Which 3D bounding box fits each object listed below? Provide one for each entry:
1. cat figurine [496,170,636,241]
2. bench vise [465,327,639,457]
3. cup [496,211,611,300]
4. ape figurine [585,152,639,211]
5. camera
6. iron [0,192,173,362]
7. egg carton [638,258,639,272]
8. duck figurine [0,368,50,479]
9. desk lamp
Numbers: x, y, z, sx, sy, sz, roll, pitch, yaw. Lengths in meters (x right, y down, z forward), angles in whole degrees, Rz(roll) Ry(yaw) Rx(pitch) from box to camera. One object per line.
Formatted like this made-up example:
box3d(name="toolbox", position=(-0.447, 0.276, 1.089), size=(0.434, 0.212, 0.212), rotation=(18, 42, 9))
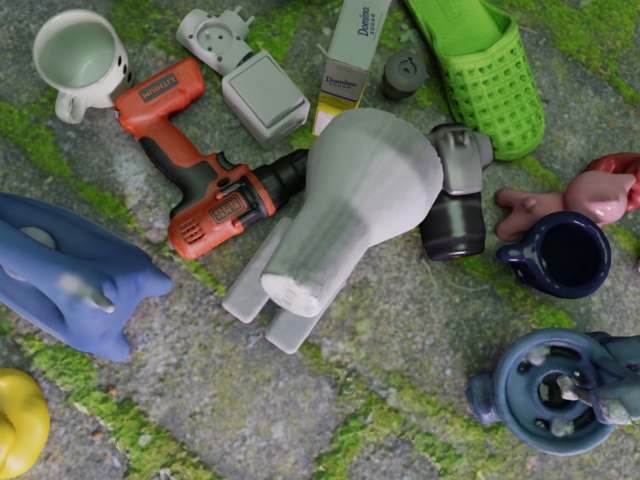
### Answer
box3d(name="cat figurine", position=(0.273, -0.040, 0.627), size=(0.128, 0.117, 0.067), rotation=(-2, 80, -8))
box3d(name="bench vise", position=(0.263, 0.124, 0.545), size=(0.207, 0.219, 0.121), rotation=(-32, 85, -12))
box3d(name="cup", position=(0.237, 0.022, 0.623), size=(0.118, 0.095, 0.092), rotation=(1, 80, -8))
box3d(name="ape figurine", position=(0.356, -0.072, 0.658), size=(0.076, 0.092, 0.078), rotation=(-36, 86, -12))
box3d(name="camera", position=(0.124, -0.048, 0.617), size=(0.143, 0.100, 0.137), rotation=(-7, 81, -9))
box3d(name="iron", position=(-0.276, 0.010, 0.531), size=(0.258, 0.141, 0.119), rotation=(30, 78, -2))
box3d(name="egg carton", position=(0.449, 0.010, 0.668), size=(0.107, 0.069, 0.150), rotation=(41, 77, 1))
box3d(name="duck figurine", position=(-0.300, 0.172, 0.527), size=(0.077, 0.086, 0.104), rotation=(-3, 81, -8))
box3d(name="desk lamp", position=(0.005, 0.002, 0.534), size=(0.118, 0.213, 0.203), rotation=(35, 78, 0))
